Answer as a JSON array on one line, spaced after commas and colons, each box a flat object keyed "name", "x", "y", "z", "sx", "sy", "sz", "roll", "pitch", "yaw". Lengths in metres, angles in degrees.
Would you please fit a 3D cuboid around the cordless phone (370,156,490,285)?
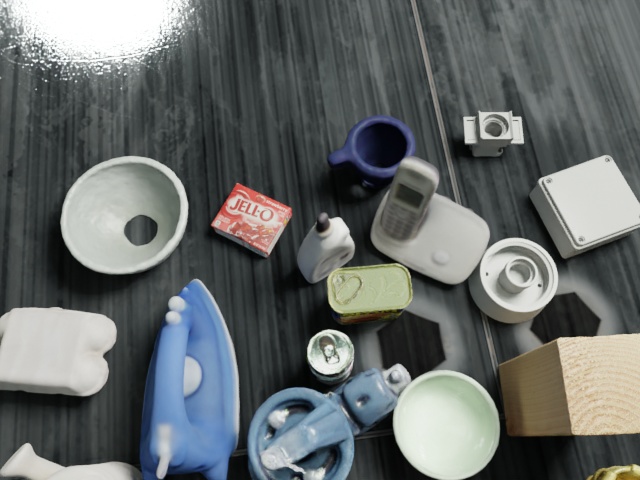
[{"name": "cordless phone", "x": 0.142, "y": -0.026, "z": 0.709, "sx": 0.147, "sy": 0.185, "sz": 0.094, "roll": 24, "pitch": 73, "yaw": 9}]

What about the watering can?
[{"name": "watering can", "x": -0.261, "y": 0.287, "z": 0.602, "sx": 0.172, "sy": 0.194, "sz": 0.101, "roll": 16, "pitch": 72, "yaw": 7}]

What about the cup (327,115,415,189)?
[{"name": "cup", "x": 0.068, "y": -0.106, "z": 0.786, "sx": 0.118, "sy": 0.095, "sz": 0.091, "roll": -15, "pitch": 71, "yaw": -4}]

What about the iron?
[{"name": "iron", "x": -0.164, "y": 0.154, "z": 0.674, "sx": 0.118, "sy": 0.141, "sz": 0.258, "roll": -4, "pitch": 71, "yaw": 0}]

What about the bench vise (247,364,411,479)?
[{"name": "bench vise", "x": 0.000, "y": 0.191, "z": 0.617, "sx": 0.121, "sy": 0.220, "sz": 0.207, "roll": 37, "pitch": 75, "yaw": 13}]

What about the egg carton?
[{"name": "egg carton", "x": -0.335, "y": 0.139, "z": 0.721, "sx": 0.150, "sy": 0.069, "sz": 0.107, "roll": 3, "pitch": 71, "yaw": 2}]

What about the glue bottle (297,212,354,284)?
[{"name": "glue bottle", "x": 0.006, "y": 0.003, "z": 0.708, "sx": 0.078, "sy": 0.173, "sz": 0.037, "roll": -32, "pitch": 73, "yaw": -9}]

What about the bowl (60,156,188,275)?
[{"name": "bowl", "x": -0.253, "y": -0.024, "z": 0.774, "sx": 0.167, "sy": 0.075, "sz": 0.167, "roll": 0, "pitch": 71, "yaw": 1}]
